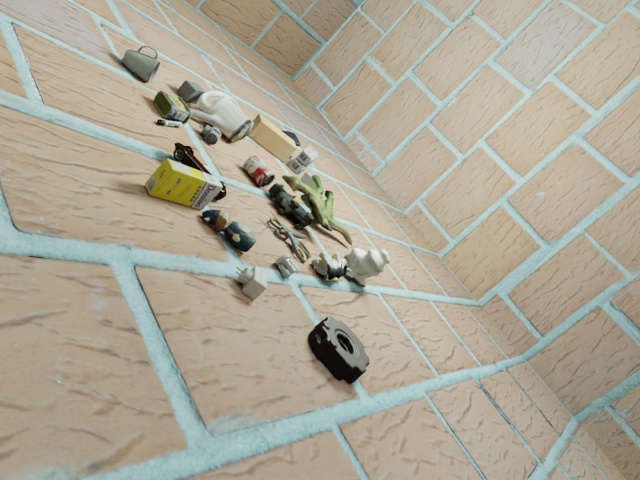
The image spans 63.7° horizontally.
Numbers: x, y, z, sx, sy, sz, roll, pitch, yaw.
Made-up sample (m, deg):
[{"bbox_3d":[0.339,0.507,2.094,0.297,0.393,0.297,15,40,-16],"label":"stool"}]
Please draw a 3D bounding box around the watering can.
[{"bbox_3d":[-0.370,-0.451,1.909,0.223,0.102,0.354,43,30,-8],"label":"watering can"}]

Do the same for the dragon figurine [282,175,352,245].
[{"bbox_3d":[0.006,-0.096,1.903,0.407,0.121,0.247,49,17,-15],"label":"dragon figurine"}]

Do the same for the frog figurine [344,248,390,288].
[{"bbox_3d":[0.163,0.076,1.817,0.136,0.158,0.125,41,15,-13],"label":"frog figurine"}]
